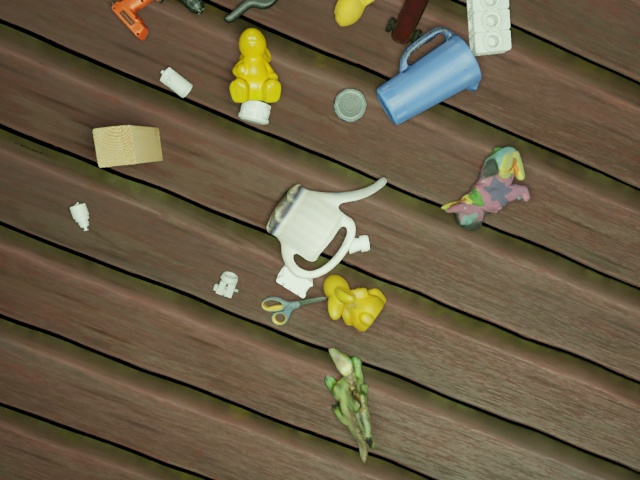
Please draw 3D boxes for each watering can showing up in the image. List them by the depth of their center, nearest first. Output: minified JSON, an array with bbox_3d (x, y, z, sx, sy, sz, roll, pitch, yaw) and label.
[{"bbox_3d":[0.004,-0.068,1.355,0.224,0.104,0.348,35,90,-4],"label":"watering can"}]

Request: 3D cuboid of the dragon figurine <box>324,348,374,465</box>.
[{"bbox_3d":[0.095,0.465,1.367,0.122,0.244,0.408,-17,97,-2],"label":"dragon figurine"}]
